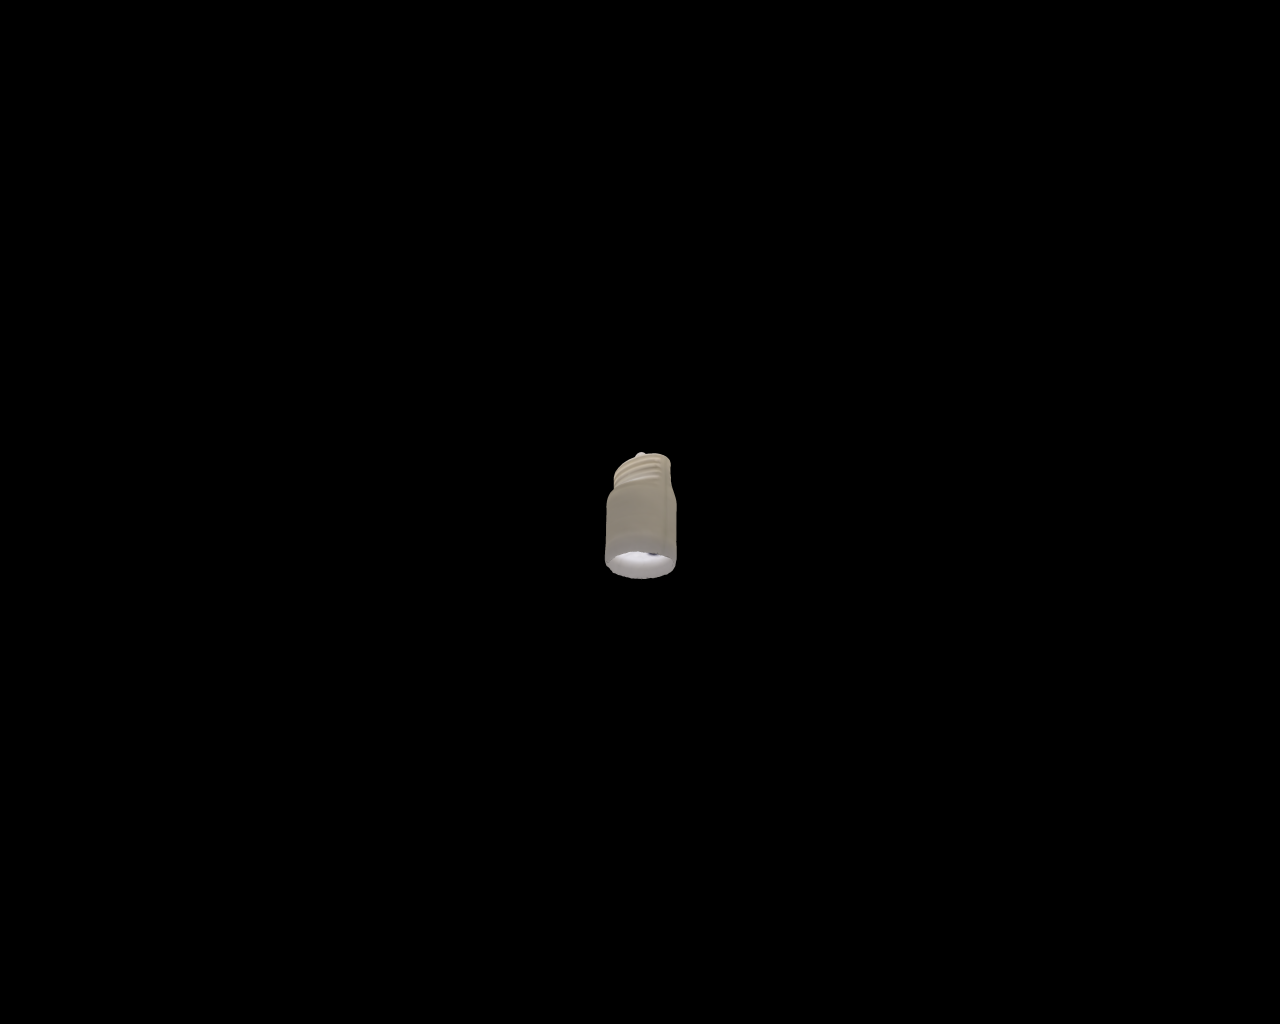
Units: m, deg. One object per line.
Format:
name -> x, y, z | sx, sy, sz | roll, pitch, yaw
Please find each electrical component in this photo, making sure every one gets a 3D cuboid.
electrical component -> 0.001, -0.003, 0.650 | 0.043, 0.081, 0.043 | 0, -28, 0
